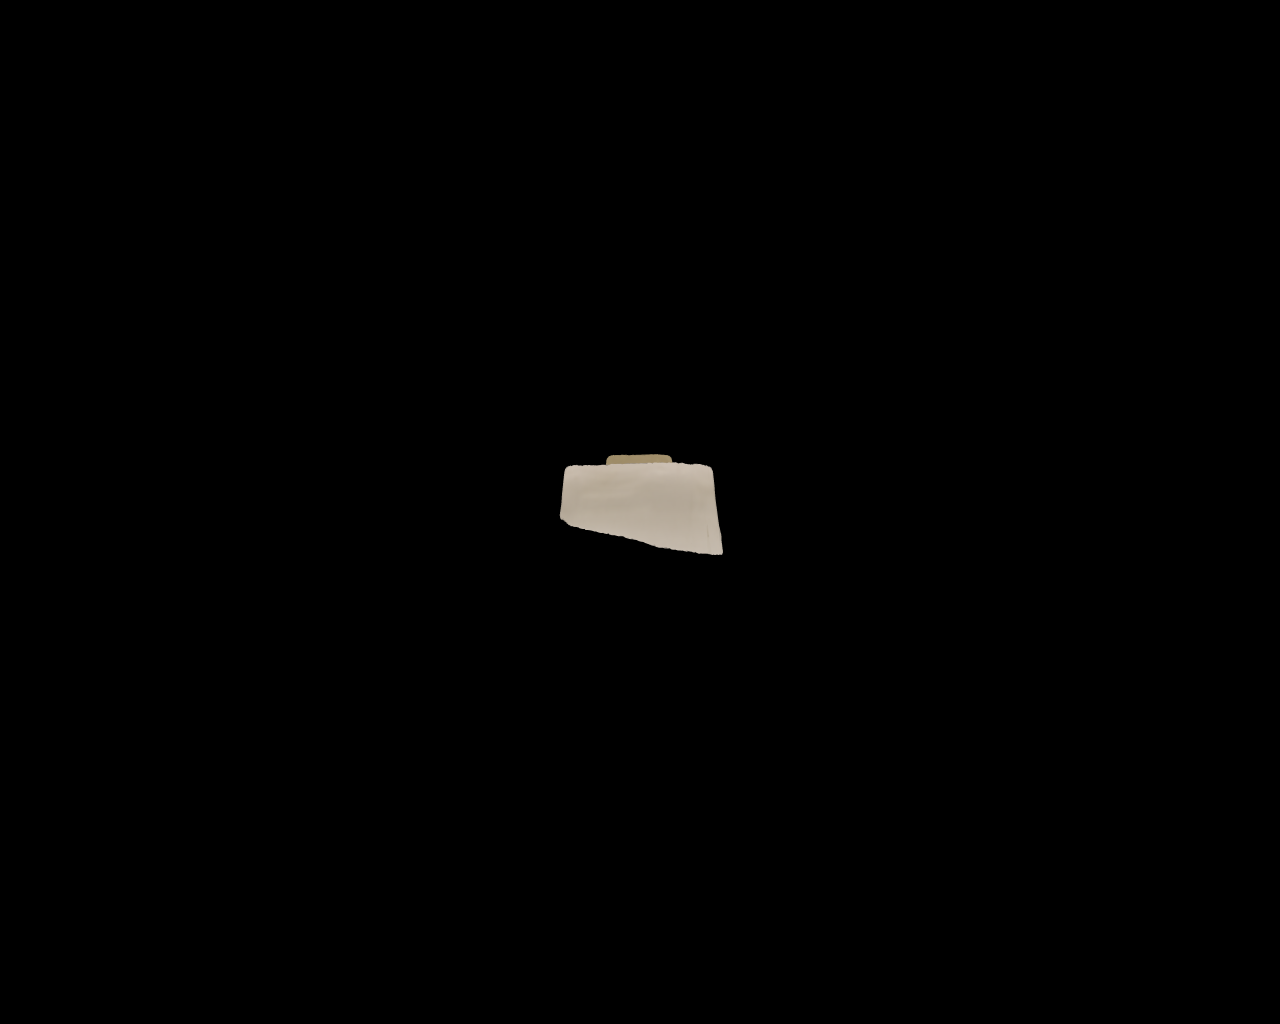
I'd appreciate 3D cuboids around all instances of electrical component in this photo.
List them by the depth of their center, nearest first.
[{"bbox_3d":[0.001,-0.003,0.650,0.099,0.064,0.099,0,-2,0],"label":"electrical component"}]
